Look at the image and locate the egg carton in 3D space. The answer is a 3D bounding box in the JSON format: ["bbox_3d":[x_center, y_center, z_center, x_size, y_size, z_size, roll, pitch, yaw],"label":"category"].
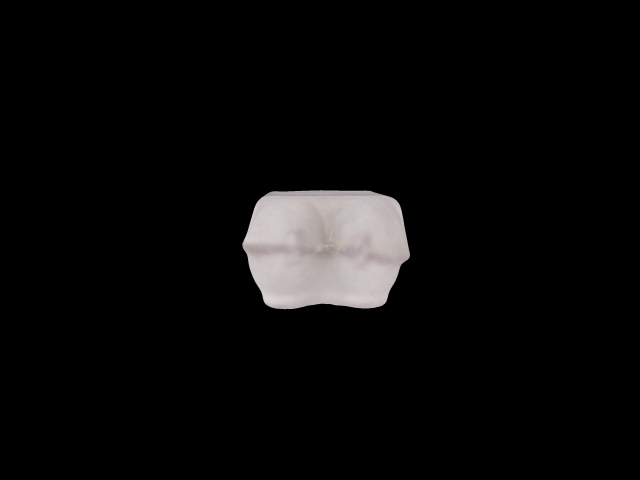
[{"bbox_3d":[0.004,0.001,0.400,0.107,0.069,0.150,0,7,-3],"label":"egg carton"}]
